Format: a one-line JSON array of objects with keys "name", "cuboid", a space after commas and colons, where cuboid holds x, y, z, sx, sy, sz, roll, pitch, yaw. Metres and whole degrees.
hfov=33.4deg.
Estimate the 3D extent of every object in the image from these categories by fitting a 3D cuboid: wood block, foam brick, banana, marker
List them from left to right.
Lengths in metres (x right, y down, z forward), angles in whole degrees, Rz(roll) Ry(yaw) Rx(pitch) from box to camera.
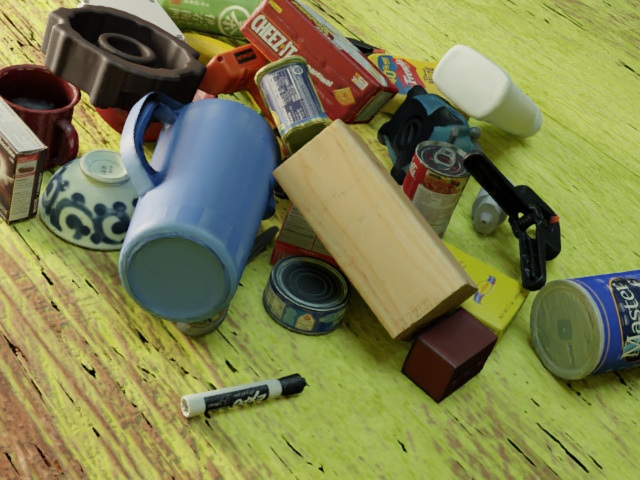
[{"name": "banana", "cuboid": [-0.114, -0.218, 1.369, 0.069, 0.037, 0.198, -20, 52, -41]}, {"name": "marker", "cuboid": [-0.066, 0.138, 0.953, 0.120, 0.020, 0.020, -7, 44, -31]}, {"name": "wood block", "cuboid": [0.056, -0.008, 1.061, 0.206, 0.090, 0.090, 54, 10, 16]}, {"name": "foam brick", "cuboid": [0.127, 0.112, 1.041, 0.051, 0.053, 0.078, 38, 42, 24]}]

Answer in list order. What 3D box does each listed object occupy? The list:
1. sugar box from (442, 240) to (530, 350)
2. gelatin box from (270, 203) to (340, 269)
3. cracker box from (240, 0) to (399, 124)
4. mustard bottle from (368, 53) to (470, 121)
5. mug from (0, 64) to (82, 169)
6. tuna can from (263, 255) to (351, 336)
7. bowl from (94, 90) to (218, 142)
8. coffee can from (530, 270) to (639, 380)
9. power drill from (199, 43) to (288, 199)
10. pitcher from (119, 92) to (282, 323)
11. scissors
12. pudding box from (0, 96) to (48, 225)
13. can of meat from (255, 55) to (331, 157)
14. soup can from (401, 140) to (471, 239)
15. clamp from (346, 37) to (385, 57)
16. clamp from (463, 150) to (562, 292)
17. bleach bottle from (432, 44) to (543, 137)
[{"name": "sugar box", "cuboid": [0.126, 0.043, 1.134, 0.176, 0.048, 0.093, 31, 38, 14]}, {"name": "gelatin box", "cuboid": [-0.007, 0.001, 1.143, 0.073, 0.030, 0.089, 18, 36, 1]}, {"name": "cracker box", "cuboid": [0.004, -0.214, 1.290, 0.164, 0.072, 0.213, 43, 12, 3]}, {"name": "mustard bottle", "cuboid": [0.109, -0.208, 1.434, 0.191, 0.058, 0.096, 6, 49, -16]}, {"name": "mug", "cuboid": [-0.297, -0.122, 1.130, 0.117, 0.082, 0.093, 36, 40, 21]}, {"name": "tuna can", "cuboid": [-0.012, 0.054, 1.070, 0.086, 0.034, 0.086, 12, 37, -10]}, {"name": "bowl", "cuboid": [-0.203, -0.163, 1.245, 0.162, 0.055, 0.162, 12, 37, -10]}, {"name": "coffee can", "cuboid": [0.305, 0.085, 1.110, 0.140, 0.103, 0.103, -6, 43, -29]}, {"name": "power drill", "cuboid": [-0.055, -0.135, 1.224, 0.187, 0.057, 0.184, 48, 29, 3]}, {"name": "pitcher", "cuboid": [-0.123, -0.037, 1.030, 0.149, 0.145, 0.242, 7, 32, 1]}, {"name": "scissors", "cuboid": [-0.112, 0.026, 1.078, 0.096, 0.016, 0.201, 20, 36, 2]}, {"name": "pudding box", "cuboid": [-0.320, -0.085, 1.066, 0.039, 0.090, 0.114, -22, 53, -42]}, {"name": "can of meat", "cuboid": [-0.022, -0.129, 1.123, 0.057, 0.102, 0.084, -22, 65, 0]}, {"name": "soup can", "cuboid": [0.125, -0.052, 1.207, 0.068, 0.102, 0.068, 12, 37, -9]}, {"name": "clamp", "cuboid": [0.005, -0.250, 1.462, 0.171, 0.039, 0.120, 7, 45, -5]}, {"name": "clamp", "cuboid": [0.228, -0.029, 1.203, 0.164, 0.036, 0.209, 64, 24, 6]}, {"name": "bleach bottle", "cuboid": [0.236, -0.175, 1.374, 0.103, 0.068, 0.250, 44, 14, 27]}]
